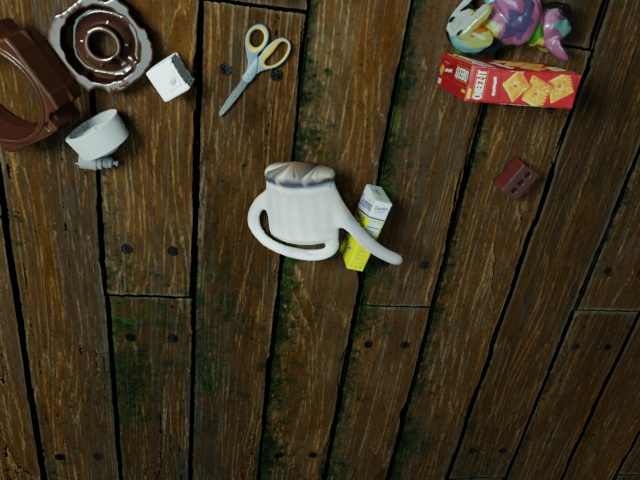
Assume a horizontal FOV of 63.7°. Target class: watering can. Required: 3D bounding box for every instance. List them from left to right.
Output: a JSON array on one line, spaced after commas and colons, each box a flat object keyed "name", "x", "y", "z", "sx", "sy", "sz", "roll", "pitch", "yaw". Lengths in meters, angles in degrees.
[{"name": "watering can", "x": 0.003, "y": -0.054, "z": 1.081, "sx": 0.348, "sy": 0.106, "sz": 0.220, "roll": 6, "pitch": 117, "yaw": 19}]
